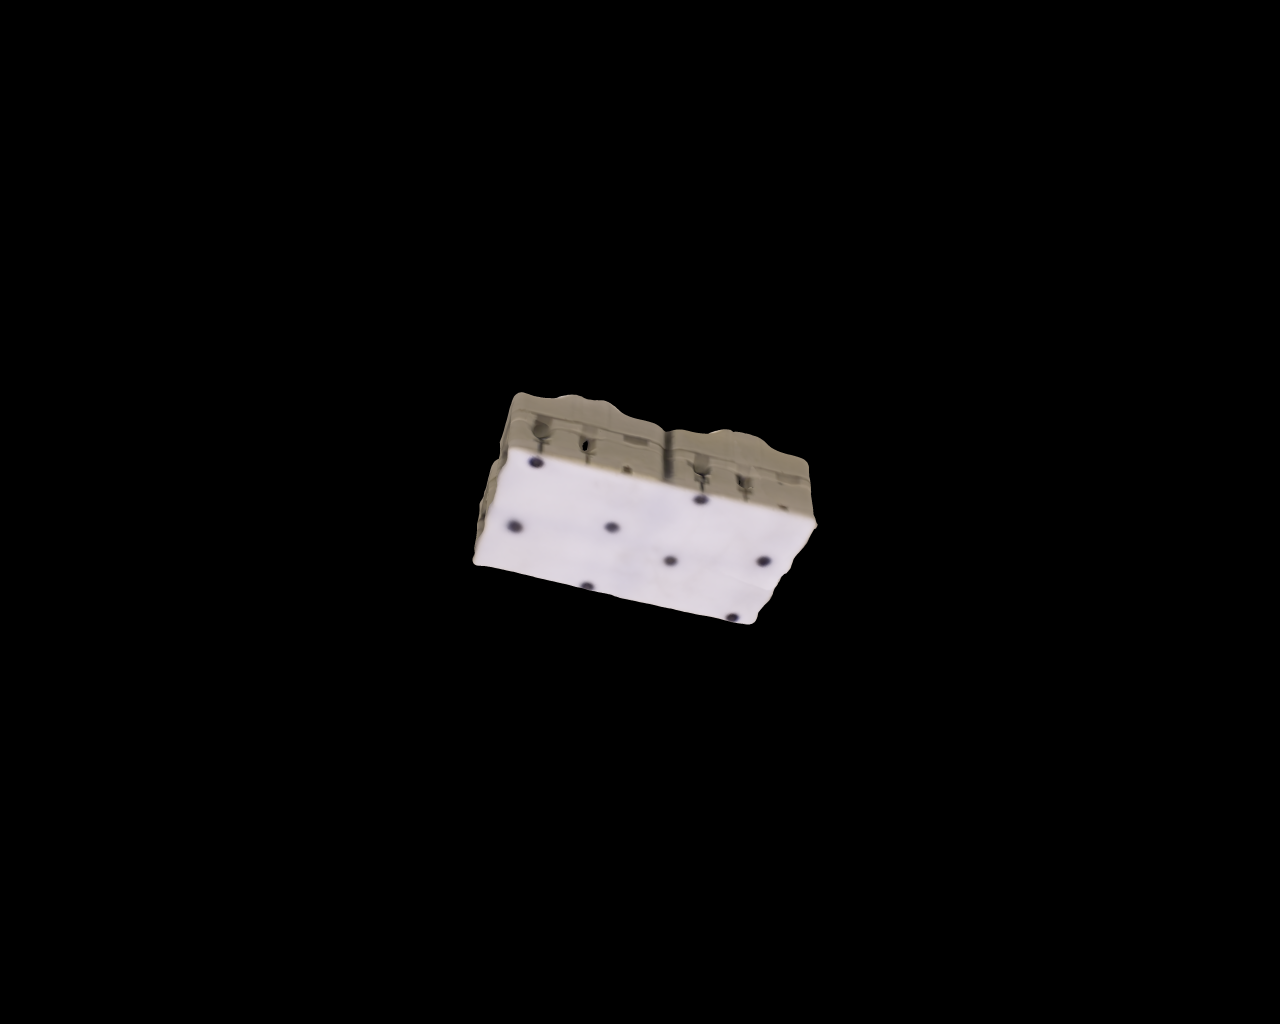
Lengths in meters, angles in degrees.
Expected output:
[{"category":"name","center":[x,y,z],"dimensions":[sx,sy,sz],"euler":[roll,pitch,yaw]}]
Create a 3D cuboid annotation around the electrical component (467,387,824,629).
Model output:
[{"category":"electrical component","center":[0.001,-0.003,0.650],"dimensions":[0.186,0.060,0.105],"euler":[13,-47,-12]}]
